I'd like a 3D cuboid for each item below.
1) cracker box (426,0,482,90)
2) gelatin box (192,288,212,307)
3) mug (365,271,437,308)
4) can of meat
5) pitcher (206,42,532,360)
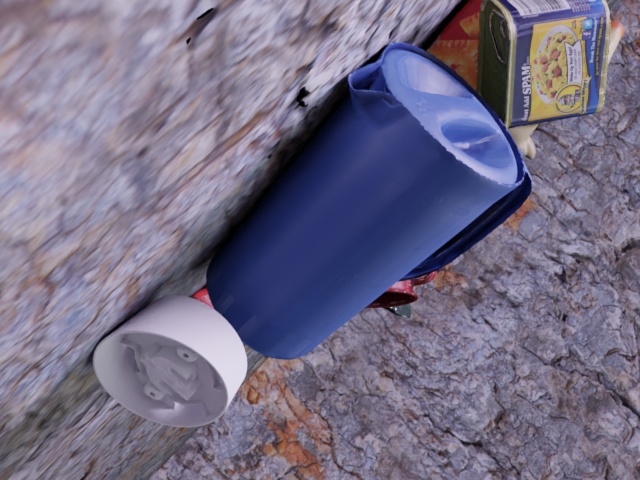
[{"bbox_3d":[0.141,-0.160,0.923,0.214,0.072,0.164,-46,174,17],"label":"cracker box"},{"bbox_3d":[-0.116,0.080,0.960,0.089,0.030,0.073,-48,175,20],"label":"gelatin box"},{"bbox_3d":[0.069,0.024,1.146,0.117,0.081,0.093,-7,164,22],"label":"mug"},{"bbox_3d":[0.169,-0.137,0.808,0.084,0.057,0.102,-10,125,-10],"label":"can of meat"},{"bbox_3d":[0.032,-0.015,0.800,0.243,0.149,0.144,-45,177,30],"label":"pitcher"}]
